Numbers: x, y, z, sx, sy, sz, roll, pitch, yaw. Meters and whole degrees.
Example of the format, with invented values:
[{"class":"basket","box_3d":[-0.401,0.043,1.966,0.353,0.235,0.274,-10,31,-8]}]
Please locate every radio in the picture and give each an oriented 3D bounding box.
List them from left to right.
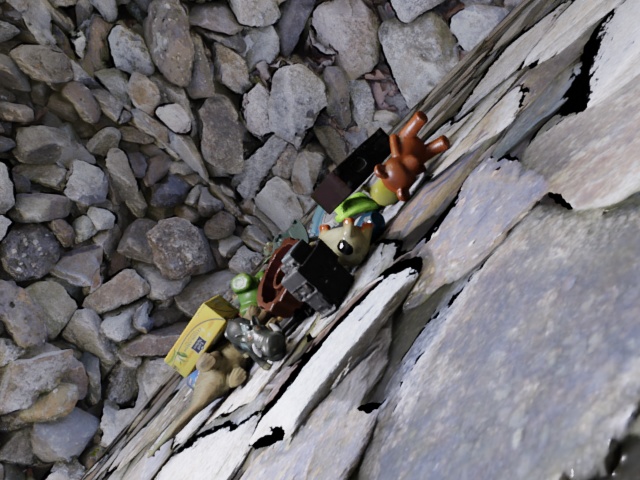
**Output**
[{"class":"radio","box_3d":[0.088,-0.173,1.330,0.229,0.073,0.131,-47,1,-27]}]

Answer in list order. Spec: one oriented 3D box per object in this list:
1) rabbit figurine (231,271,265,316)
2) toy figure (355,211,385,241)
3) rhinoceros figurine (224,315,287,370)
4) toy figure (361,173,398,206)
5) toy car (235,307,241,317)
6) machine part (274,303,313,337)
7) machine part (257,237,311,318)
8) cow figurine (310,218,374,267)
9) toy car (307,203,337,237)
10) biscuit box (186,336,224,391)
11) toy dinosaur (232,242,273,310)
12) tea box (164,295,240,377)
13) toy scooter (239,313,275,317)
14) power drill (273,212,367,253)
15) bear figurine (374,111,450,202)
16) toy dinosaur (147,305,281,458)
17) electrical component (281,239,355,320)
[{"class":"rabbit figurine","box_3d":[-0.115,0.131,1.377,0.170,0.121,0.159,-20,-11,12]},{"class":"toy figure","box_3d":[0.086,-0.009,1.198,0.064,0.058,0.154,-3,-27,-37]},{"class":"rhinoceros figurine","box_3d":[-0.123,0.195,1.067,0.073,0.112,0.190,-45,25,-22]},{"class":"toy figure","box_3d":[0.160,-0.129,1.334,0.082,0.089,0.180,-51,-3,6]},{"class":"toy car","box_3d":[-0.255,0.273,1.423,0.073,0.056,0.201,-32,-43,-74]},{"class":"machine part","box_3d":[-0.046,0.156,1.144,0.139,0.039,0.084,-44,13,19]},{"class":"machine part","box_3d":[-0.067,0.079,1.129,0.179,0.056,0.179,-48,28,36]},{"class":"cow figurine","box_3d":[0.029,0.030,1.145,0.195,0.085,0.127,-15,64,54]},{"class":"toy car","box_3d":[0.038,-0.067,1.676,0.103,0.109,0.161,-7,47,53]},{"class":"biscuit box","box_3d":[-0.274,0.286,1.349,0.059,0.063,0.202,2,-70,-50]},{"class":"toy dinosaur","box_3d":[-0.164,0.147,1.680,0.192,0.131,0.405,-45,13,26]},{"class":"tea box","box_3d":[-0.265,0.215,1.215,0.169,0.068,0.098,-53,-6,10]},{"class":"toy scooter","box_3d":[-0.172,0.214,1.474,0.184,0.075,0.135,-41,9,15]},{"class":"power drill","box_3d":[-0.003,-0.004,1.313,0.232,0.086,0.207,-40,-19,27]},{"class":"bear figurine","box_3d":[0.204,-0.187,1.214,0.132,0.120,0.196,-39,12,34]},{"class":"toy dinosaur","box_3d":[-0.219,0.291,1.210,0.471,0.105,0.198,-46,-4,-25]},{"class":"electrical component","box_3d":[-0.009,0.065,1.011,0.058,0.134,0.115,-40,10,38]}]
